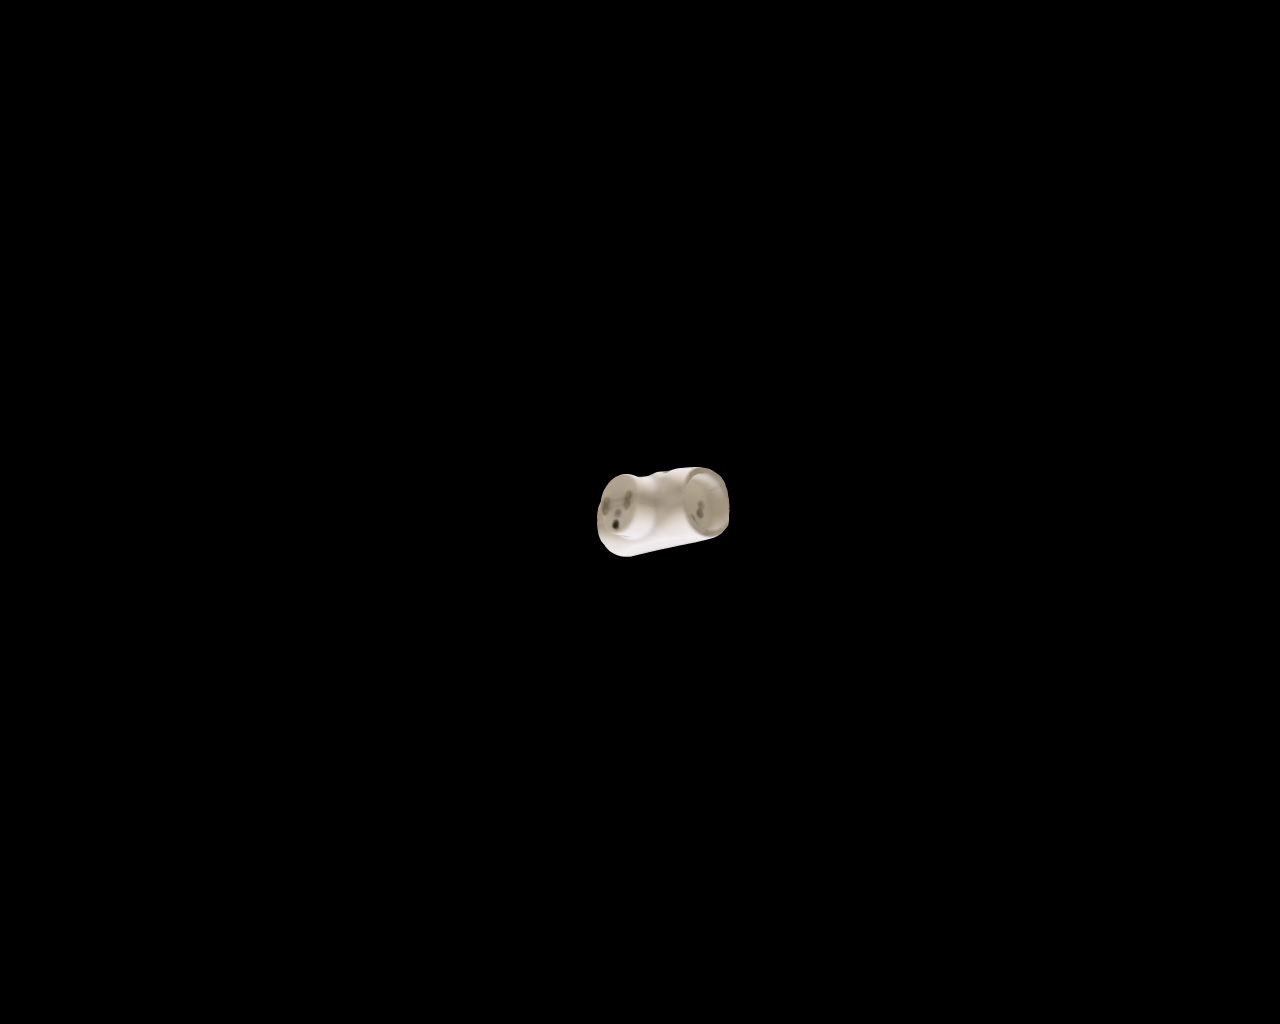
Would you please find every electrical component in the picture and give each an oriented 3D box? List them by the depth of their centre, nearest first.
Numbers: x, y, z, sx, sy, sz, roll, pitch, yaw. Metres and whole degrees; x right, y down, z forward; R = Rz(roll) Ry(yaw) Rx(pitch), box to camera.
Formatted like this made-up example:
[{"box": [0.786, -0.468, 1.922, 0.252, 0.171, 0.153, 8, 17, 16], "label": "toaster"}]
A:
[{"box": [0.001, -0.003, 0.650, 0.079, 0.044, 0.077, 14, -20, -42], "label": "electrical component"}]
